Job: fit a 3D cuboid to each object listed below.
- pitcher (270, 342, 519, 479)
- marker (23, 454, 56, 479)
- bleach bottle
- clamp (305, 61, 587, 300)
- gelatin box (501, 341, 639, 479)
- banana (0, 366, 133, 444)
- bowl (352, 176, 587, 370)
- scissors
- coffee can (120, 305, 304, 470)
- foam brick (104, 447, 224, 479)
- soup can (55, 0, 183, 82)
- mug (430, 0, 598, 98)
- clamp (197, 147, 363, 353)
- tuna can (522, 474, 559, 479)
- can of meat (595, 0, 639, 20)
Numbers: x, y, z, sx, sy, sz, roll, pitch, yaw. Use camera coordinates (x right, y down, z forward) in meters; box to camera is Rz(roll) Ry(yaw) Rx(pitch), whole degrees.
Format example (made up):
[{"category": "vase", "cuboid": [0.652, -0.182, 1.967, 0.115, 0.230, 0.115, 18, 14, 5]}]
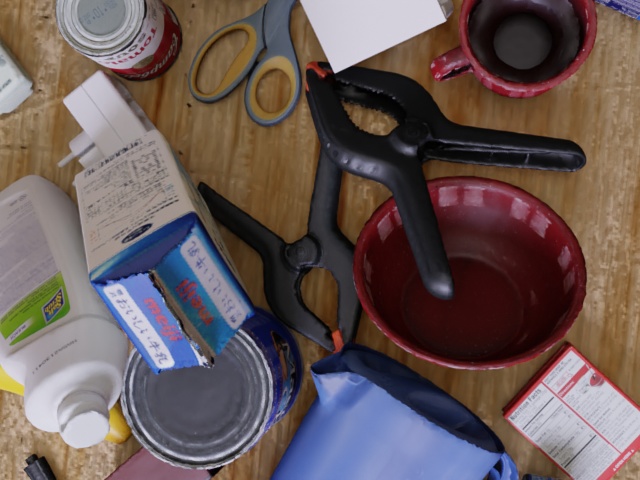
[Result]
[{"category": "pitcher", "cuboid": [0.022, 0.210, 0.760, 0.149, 0.144, 0.243, 34, 97, 21]}, {"category": "marker", "cuboid": [-0.195, 0.220, 0.835, 0.020, 0.020, 0.121, -34, 86, 6]}, {"category": "bleach bottle", "cuboid": [-0.191, 0.054, 0.733, 0.102, 0.251, 0.068, -42, 129, 6]}, {"category": "clamp", "cuboid": [0.076, -0.070, 0.774, 0.164, 0.036, 0.210, -35, 64, -22]}, {"category": "gelatin box", "cuboid": [0.189, 0.130, 0.780, 0.089, 0.030, 0.073, 42, 96, 6]}, {"category": "banana", "cuboid": [-0.239, 0.113, 0.835, 0.198, 0.037, 0.070, 6, 109, 9]}, {"category": "bowl", "cuboid": [0.103, 0.033, 0.758, 0.162, 0.055, 0.162, -1, 55, 1]}, {"category": "scissors", "cuboid": [-0.016, -0.171, 0.817, 0.202, 0.016, 0.096, -45, 86, 5]}, {"category": "coffee can", "cuboid": [-0.072, 0.099, 0.758, 0.103, 0.140, 0.103, 0, 89, 7]}, {"category": "foam brick", "cuboid": [-0.119, 0.178, 0.808, 0.078, 0.053, 0.051, -41, 85, 5]}, {"category": "soup can", "cuboid": [-0.147, -0.159, 0.790, 0.068, 0.102, 0.068, 0, 89, 7]}, {"category": "mug", "cuboid": [0.135, -0.141, 0.763, 0.117, 0.081, 0.093, -25, 86, 6]}, {"category": "clamp", "cuboid": [-0.005, 0.001, 0.802, 0.120, 0.039, 0.171, -33, 82, 11]}, {"category": "tuna can", "cuboid": [0.155, 0.210, 0.755, 0.034, 0.086, 0.086, 9, 91, 9]}, {"category": "can of meat", "cuboid": [0.218, -0.219, 0.766, 0.084, 0.057, 0.102, 25, 93, 5]}]
